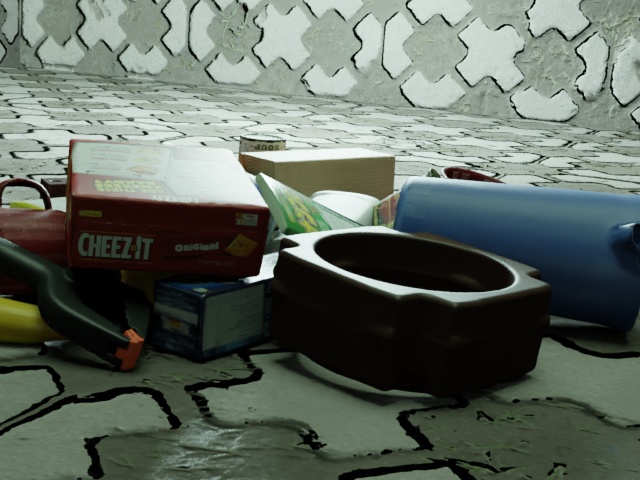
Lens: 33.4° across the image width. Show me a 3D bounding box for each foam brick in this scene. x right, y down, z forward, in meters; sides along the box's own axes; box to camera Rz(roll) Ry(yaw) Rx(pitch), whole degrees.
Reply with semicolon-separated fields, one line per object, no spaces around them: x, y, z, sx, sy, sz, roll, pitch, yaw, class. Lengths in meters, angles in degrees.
-0.315;-0.051;1.360;0.078;0.051;0.053;-2;14;-25;foam brick

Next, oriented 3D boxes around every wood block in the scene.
-0.004;-0.074;1.464;0.205;0.091;0.090;-6;15;-36;wood block

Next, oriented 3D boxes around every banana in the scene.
-0.303;0.057;0.913;0.198;0.037;0.069;11;13;29;banana

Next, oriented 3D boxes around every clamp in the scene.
-0.199;0.039;0.912;0.164;0.036;0.210;-2;30;-48;clamp

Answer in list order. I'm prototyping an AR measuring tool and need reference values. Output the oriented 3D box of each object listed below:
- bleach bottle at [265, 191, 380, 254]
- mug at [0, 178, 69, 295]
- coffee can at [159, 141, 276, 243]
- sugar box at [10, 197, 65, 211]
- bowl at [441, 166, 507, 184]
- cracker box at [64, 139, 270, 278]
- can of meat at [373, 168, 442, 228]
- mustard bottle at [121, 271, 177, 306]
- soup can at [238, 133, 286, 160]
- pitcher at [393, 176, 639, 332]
-0.008;0.001;1.198;0.103;0.068;0.250;5;15;20;bleach bottle
-0.282;-0.001;1.014;0.081;0.117;0.093;0;-5;-36;mug
-0.119;-0.034;1.147;0.140;0.103;0.102;21;14;3;coffee can
-0.272;-0.026;1.276;0.093;0.048;0.175;15;13;39;sugar box
0.223;-0.038;1.392;0.162;0.055;0.162;19;18;-7;bowl
-0.147;-0.033;0.971;0.164;0.072;0.214;3;17;-15;cracker box
0.110;-0.022;1.217;0.084;0.057;0.102;-31;30;21;can of meat
-0.149;0.025;1.057;0.096;0.058;0.192;-6;15;-29;mustard bottle
-0.084;-0.096;1.513;0.068;0.102;0.068;5;12;-1;soup can
0.196;0.010;1.054;0.243;0.149;0.145;9;28;9;pitcher
